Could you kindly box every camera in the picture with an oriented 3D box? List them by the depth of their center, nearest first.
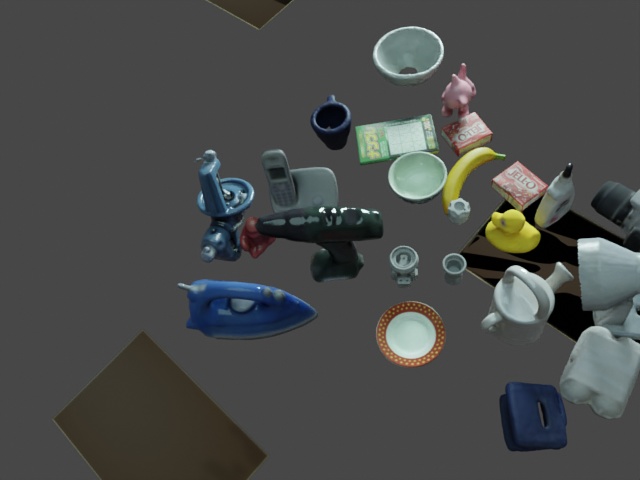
[{"bbox_3d":[0.605,-0.069,1.091,0.143,0.101,0.136,-43,63,-13],"label":"camera"}]

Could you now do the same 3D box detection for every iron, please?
[{"bbox_3d":[-0.141,0.116,1.101,0.258,0.142,0.118,-1,62,10],"label":"iron"}]

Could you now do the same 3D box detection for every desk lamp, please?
[{"bbox_3d":[0.518,0.080,0.960,0.203,0.214,0.118,4,63,12],"label":"desk lamp"}]

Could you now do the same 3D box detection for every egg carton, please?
[{"bbox_3d":[0.477,0.223,0.973,0.107,0.069,0.150,24,69,21],"label":"egg carton"}]

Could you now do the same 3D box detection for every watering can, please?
[{"bbox_3d":[0.355,0.100,0.990,0.100,0.194,0.173,31,71,24],"label":"watering can"}]

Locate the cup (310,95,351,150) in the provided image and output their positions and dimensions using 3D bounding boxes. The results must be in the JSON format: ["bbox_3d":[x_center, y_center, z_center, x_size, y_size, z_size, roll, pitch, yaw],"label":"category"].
[{"bbox_3d":[0.030,-0.261,1.302,0.091,0.095,0.117,-5,61,8],"label":"cup"}]

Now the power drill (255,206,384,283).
[{"bbox_3d":[0.010,0.004,1.096,0.229,0.209,0.075,-8,61,6],"label":"power drill"}]

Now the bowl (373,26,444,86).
[{"bbox_3d":[0.211,-0.425,1.370,0.167,0.075,0.167,-4,61,8],"label":"bowl"}]

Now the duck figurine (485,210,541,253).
[{"bbox_3d":[0.378,-0.024,1.116,0.104,0.086,0.077,19,67,19],"label":"duck figurine"}]

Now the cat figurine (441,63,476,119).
[{"bbox_3d":[0.310,-0.334,1.278,0.067,0.118,0.128,11,64,16],"label":"cat figurine"}]

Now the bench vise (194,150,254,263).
[{"bbox_3d":[-0.196,-0.066,1.164,0.121,0.220,0.207,-10,60,5],"label":"bench vise"}]

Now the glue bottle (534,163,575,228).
[{"bbox_3d":[0.455,-0.091,1.088,0.078,0.173,0.037,-39,62,-11],"label":"glue bottle"}]

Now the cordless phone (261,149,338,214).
[{"bbox_3d":[-0.042,-0.124,1.188,0.147,0.185,0.094,-9,61,6],"label":"cordless phone"}]

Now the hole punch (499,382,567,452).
[{"bbox_3d":[0.355,0.290,0.946,0.101,0.091,0.108,-6,61,7],"label":"hole punch"}]

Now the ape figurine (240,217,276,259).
[{"bbox_3d":[-0.134,-0.015,1.200,0.077,0.092,0.076,-7,61,7],"label":"ape figurine"}]
